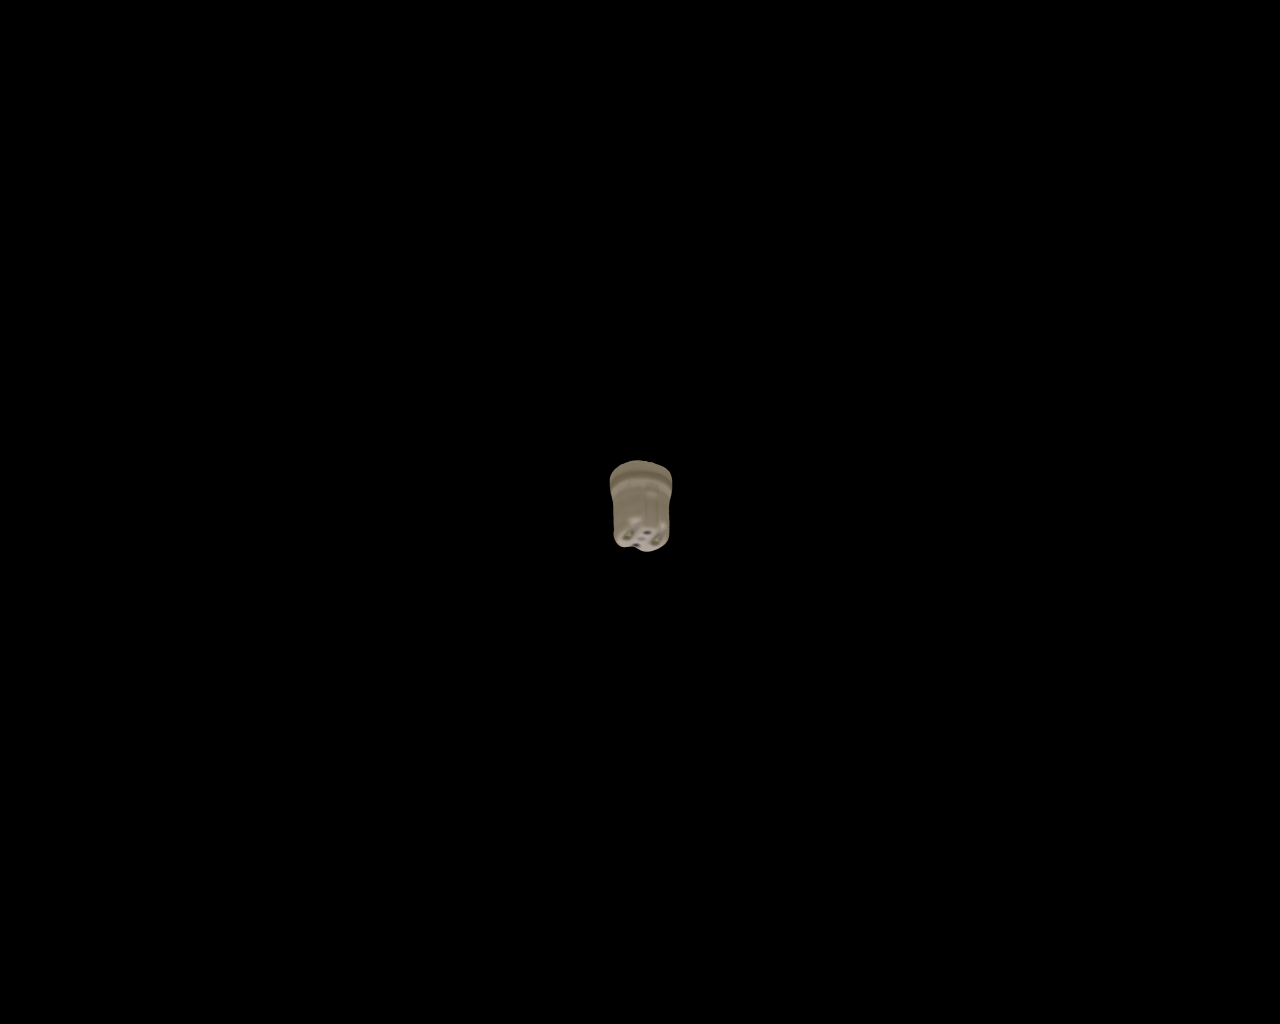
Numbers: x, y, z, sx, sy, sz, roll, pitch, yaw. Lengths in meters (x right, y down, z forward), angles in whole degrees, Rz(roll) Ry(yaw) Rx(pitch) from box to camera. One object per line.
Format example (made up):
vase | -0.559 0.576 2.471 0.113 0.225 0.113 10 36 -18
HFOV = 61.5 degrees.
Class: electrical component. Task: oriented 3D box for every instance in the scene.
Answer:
electrical component | 0.001 -0.003 0.650 0.040 0.046 0.040 0 -29 0
